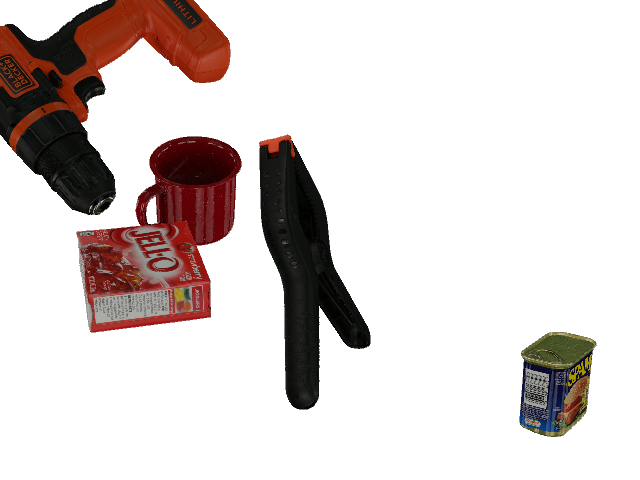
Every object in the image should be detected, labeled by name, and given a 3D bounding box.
[{"bbox_3d":[-0.138,-0.044,1.098,0.117,0.081,0.093,-28,49,-35],"label":"mug"},{"bbox_3d":[-0.111,0.020,0.665,0.073,0.030,0.089,-6,27,-14],"label":"gelatin box"},{"bbox_3d":[-0.163,-0.123,0.820,0.187,0.184,0.057,-33,-15,-30],"label":"power drill"},{"bbox_3d":[-0.008,0.019,0.875,0.036,0.210,0.164,-11,1,20],"label":"clamp"},{"bbox_3d":[0.255,0.155,1.152,0.058,0.084,0.101,11,17,32],"label":"can of meat"}]
